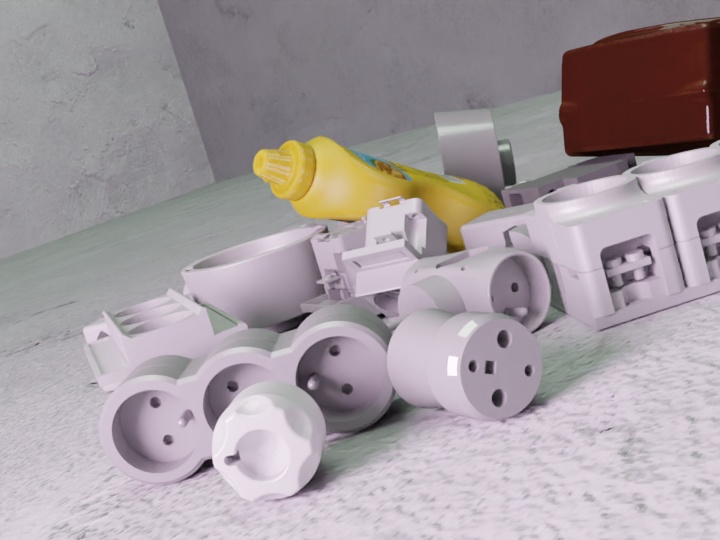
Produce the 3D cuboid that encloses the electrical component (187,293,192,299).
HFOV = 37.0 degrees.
[{"bbox_3d":[-0.114,0.029,0.827,0.046,0.040,0.040,-19,7,24],"label":"electrical component"}]

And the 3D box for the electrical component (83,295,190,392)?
[{"bbox_3d":[-0.139,0.045,0.746,0.066,0.047,0.077,-13,9,20],"label":"electrical component"}]

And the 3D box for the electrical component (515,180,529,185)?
[{"bbox_3d":[0.134,-0.052,0.869,0.035,0.035,0.061,-14,12,16],"label":"electrical component"}]

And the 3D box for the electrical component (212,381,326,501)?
[{"bbox_3d":[-0.035,0.066,0.442,0.043,0.043,0.062,-16,8,7],"label":"electrical component"}]

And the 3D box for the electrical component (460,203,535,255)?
[{"bbox_3d":[0.100,-0.010,0.640,0.083,0.047,0.076,-10,11,37],"label":"electrical component"}]

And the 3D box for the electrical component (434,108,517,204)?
[{"bbox_3d":[0.103,-0.089,0.937,0.060,0.108,0.108,-10,10,6],"label":"electrical component"}]

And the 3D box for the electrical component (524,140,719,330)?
[{"bbox_3d":[0.173,-0.028,0.566,0.150,0.061,0.089,-18,9,-4],"label":"electrical component"}]

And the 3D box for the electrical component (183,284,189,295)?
[{"bbox_3d":[-0.117,0.021,0.879,0.040,0.040,0.046,-23,16,-34],"label":"electrical component"}]

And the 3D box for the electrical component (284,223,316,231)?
[{"bbox_3d":[-0.046,-0.025,1.015,0.040,0.040,0.078,-22,10,-30],"label":"electrical component"}]

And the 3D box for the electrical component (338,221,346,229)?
[{"bbox_3d":[0.031,-0.037,0.922,0.089,0.050,0.055,-17,9,4],"label":"electrical component"}]

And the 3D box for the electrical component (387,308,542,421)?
[{"bbox_3d":[0.044,0.039,0.454,0.045,0.045,0.055,-22,10,-27],"label":"electrical component"}]

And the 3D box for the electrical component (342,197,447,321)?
[{"bbox_3d":[0.028,-0.006,0.655,0.042,0.063,0.081,-13,-31,27],"label":"electrical component"}]

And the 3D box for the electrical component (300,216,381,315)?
[{"bbox_3d":[0.000,0.000,0.711,0.081,0.063,0.042,-23,11,-29],"label":"electrical component"}]

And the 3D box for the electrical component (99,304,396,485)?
[{"bbox_3d":[-0.049,0.054,0.514,0.138,0.052,0.073,-16,9,5],"label":"electrical component"}]

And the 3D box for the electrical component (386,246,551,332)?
[{"bbox_3d":[0.047,0.019,0.574,0.079,0.043,0.077,-22,10,-32],"label":"electrical component"}]

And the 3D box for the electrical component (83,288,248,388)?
[{"bbox_3d":[-0.108,0.051,0.600,0.079,0.063,0.121,-20,9,-16],"label":"electrical component"}]

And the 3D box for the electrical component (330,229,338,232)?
[{"bbox_3d":[-0.005,-0.011,0.846,0.077,0.044,0.079,-17,9,1],"label":"electrical component"}]

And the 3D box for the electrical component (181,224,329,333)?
[{"bbox_3d":[-0.066,0.013,0.764,0.108,0.060,0.108,-17,9,3],"label":"electrical component"}]
